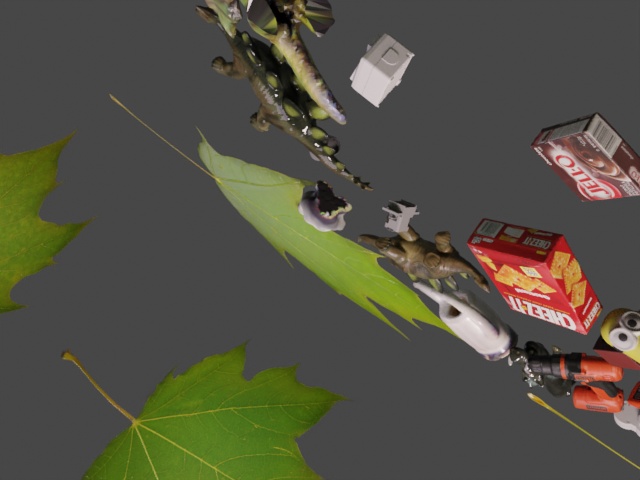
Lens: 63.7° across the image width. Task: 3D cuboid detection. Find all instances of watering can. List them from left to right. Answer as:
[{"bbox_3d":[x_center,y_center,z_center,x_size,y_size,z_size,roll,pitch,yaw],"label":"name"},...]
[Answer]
[{"bbox_3d":[0.362,0.187,1.308,0.223,0.104,0.349,42,179,-9],"label":"watering can"}]

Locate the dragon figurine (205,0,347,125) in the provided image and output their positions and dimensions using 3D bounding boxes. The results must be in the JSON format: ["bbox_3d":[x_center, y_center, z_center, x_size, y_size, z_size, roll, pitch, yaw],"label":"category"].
[{"bbox_3d":[-0.103,-0.365,0.811,0.246,0.123,0.402,33,156,51],"label":"dragon figurine"}]

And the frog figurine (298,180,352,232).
[{"bbox_3d":[0.004,-0.070,1.399,0.137,0.125,0.157,22,154,-6],"label":"frog figurine"}]
